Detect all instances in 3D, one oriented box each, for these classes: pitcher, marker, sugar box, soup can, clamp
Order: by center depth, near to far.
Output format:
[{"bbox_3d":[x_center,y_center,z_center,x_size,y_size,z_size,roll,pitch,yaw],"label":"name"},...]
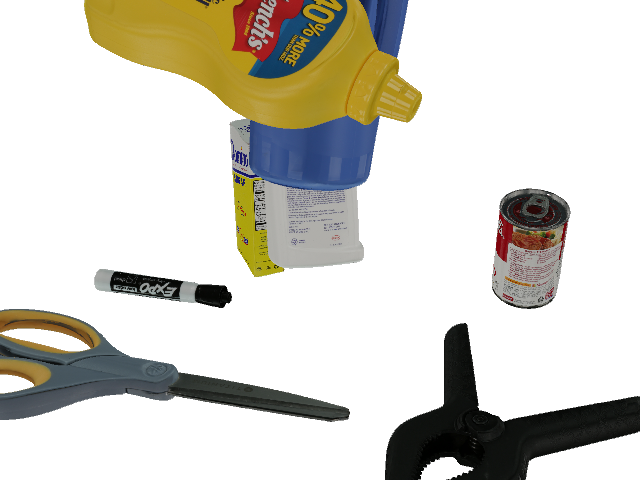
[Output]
[{"bbox_3d":[0.104,0.130,0.738,0.209,0.036,0.165,-27,38,-36],"label":"clamp"},{"bbox_3d":[-0.131,0.040,0.893,0.121,0.020,0.020,7,2,17],"label":"marker"},{"bbox_3d":[0.007,-0.167,0.905,0.145,0.243,0.149,9,16,11],"label":"pitcher"},{"bbox_3d":[0.208,0.009,1.063,0.068,0.102,0.068,-1,37,0],"label":"soup can"},{"bbox_3d":[-0.079,-0.054,1.313,0.048,0.176,0.093,-12,26,-15],"label":"sugar box"}]

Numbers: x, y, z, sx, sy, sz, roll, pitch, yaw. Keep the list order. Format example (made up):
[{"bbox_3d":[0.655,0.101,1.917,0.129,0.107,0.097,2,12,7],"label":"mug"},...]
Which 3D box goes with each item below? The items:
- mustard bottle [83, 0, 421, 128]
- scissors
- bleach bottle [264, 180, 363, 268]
[{"bbox_3d":[-0.031,-0.116,0.606,0.192,0.096,0.058,28,-27,12],"label":"mustard bottle"},{"bbox_3d":[-0.096,0.074,0.511,0.202,0.016,0.096,16,29,26],"label":"scissors"},{"bbox_3d":[-0.008,-0.101,1.087,0.102,0.251,0.068,-5,15,-18],"label":"bleach bottle"}]
